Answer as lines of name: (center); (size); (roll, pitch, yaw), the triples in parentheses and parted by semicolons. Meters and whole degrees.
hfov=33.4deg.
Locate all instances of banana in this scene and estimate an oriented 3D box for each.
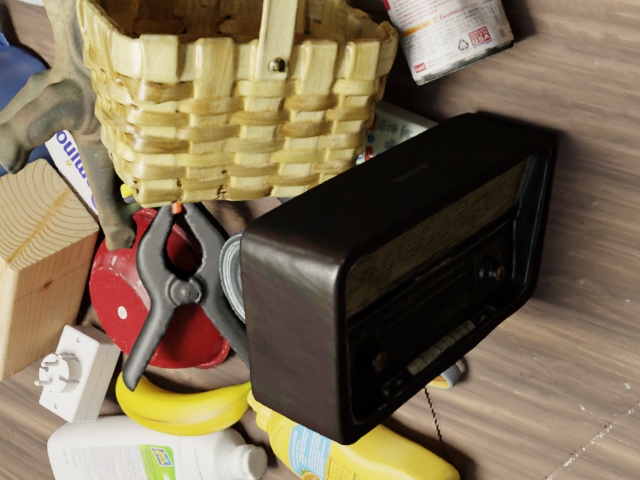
banana: (-0.129, 0.146, 0.960); (0.198, 0.069, 0.037); (-3, 115, 39)

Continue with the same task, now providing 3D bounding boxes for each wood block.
wood block: (-0.278, 0.033, 0.987); (0.090, 0.090, 0.206); (48, 144, 15)

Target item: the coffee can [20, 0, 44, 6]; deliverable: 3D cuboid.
coffee can: (-0.187, -0.257, 0.809); (0.103, 0.102, 0.140); (23, 121, 30)

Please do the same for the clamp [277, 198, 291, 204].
clamp: (-0.005, 0.001, 0.817); (0.210, 0.036, 0.165); (28, 128, 29)

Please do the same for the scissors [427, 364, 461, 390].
scissors: (0.013, 0.059, 0.810); (0.202, 0.016, 0.096); (22, 149, 23)

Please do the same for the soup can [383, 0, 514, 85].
soup can: (0.073, -0.156, 0.665); (0.069, 0.068, 0.102); (-17, 98, 42)

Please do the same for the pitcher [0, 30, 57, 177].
pitcher: (-0.345, -0.089, 0.914); (0.149, 0.242, 0.145); (47, 128, 6)

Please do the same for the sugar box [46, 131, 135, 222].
sugar box: (-0.160, -0.088, 0.898); (0.177, 0.048, 0.093); (-30, 87, 41)

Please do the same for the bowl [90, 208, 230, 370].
bowl: (-0.150, 0.053, 0.927); (0.162, 0.055, 0.162); (27, 133, 34)

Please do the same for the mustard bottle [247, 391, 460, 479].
mustard bottle: (0.018, 0.171, 0.855); (0.192, 0.058, 0.096); (29, 139, 27)

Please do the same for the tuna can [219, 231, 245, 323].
tuna can: (-0.037, 0.029, 0.806); (0.086, 0.033, 0.086); (23, 125, 38)

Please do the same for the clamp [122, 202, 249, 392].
clamp: (-0.114, 0.045, 0.853); (0.039, 0.120, 0.171); (-127, 23, -79)

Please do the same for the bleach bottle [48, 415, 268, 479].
bleach bottle: (-0.150, 0.216, 1.012); (0.251, 0.068, 0.102); (-8, 106, 38)
